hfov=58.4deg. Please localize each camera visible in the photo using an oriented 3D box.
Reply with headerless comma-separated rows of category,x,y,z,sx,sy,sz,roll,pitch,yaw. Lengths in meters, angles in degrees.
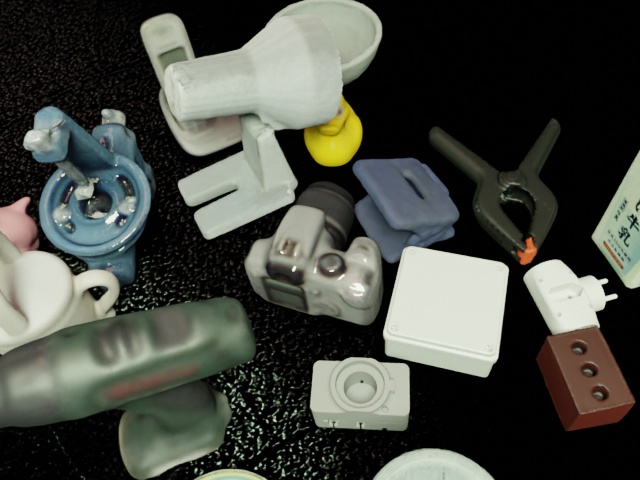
camera,0.006,0.002,0.616,0.143,0.101,0.137,14,58,14

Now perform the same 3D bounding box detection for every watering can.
watering can,-0.287,0.064,0.546,0.173,0.194,0.100,-38,60,-18

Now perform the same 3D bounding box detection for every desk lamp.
desk lamp,-0.076,-0.129,0.644,0.203,0.214,0.117,-27,57,-13

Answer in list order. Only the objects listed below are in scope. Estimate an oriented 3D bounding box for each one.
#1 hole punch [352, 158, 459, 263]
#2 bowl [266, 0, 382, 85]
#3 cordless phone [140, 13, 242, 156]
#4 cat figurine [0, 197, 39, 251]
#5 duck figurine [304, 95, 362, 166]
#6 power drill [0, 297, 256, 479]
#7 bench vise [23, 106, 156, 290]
hole punch,0.096,-0.048,0.646,0.101,0.091,0.108,-24,57,-10
bowl,0.005,-0.266,0.814,0.167,0.075,0.167,-3,56,4
cordless phone,-0.137,-0.207,0.720,0.148,0.185,0.094,-29,58,-13
cat figurine,-0.360,0.014,0.633,0.128,0.118,0.067,-34,59,-17
duck figurine,0.015,-0.159,0.733,0.077,0.086,0.104,0,56,6
power drill,-0.158,0.131,0.479,0.230,0.209,0.075,-22,56,-9
bench vise,-0.257,-0.077,0.623,0.121,0.220,0.207,-21,56,-8
